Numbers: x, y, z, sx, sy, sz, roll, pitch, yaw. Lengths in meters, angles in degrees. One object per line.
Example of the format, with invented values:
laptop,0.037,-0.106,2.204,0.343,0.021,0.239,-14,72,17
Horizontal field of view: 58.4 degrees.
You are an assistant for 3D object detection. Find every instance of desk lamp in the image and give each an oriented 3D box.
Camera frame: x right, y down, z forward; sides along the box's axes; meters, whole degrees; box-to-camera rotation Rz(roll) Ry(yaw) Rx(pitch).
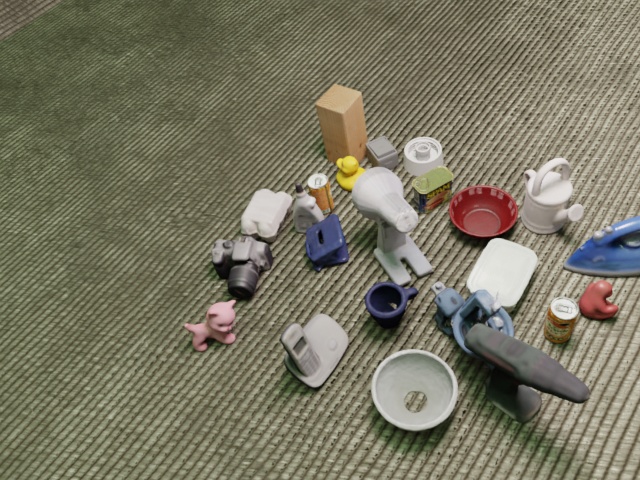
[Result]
desk lamp,0.169,-0.037,1.315,0.118,0.214,0.202,-26,53,-9

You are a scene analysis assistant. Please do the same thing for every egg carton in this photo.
egg carton,-0.140,-0.066,1.491,0.107,0.069,0.150,11,56,19

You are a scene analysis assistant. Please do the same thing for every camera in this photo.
camera,-0.198,0.065,1.383,0.143,0.101,0.137,0,53,11

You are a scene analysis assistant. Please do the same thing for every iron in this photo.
iron,0.665,-0.003,1.236,0.258,0.142,0.118,-12,52,2

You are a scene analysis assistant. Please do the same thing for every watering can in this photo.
watering can,0.529,-0.105,1.308,0.172,0.194,0.101,34,66,31

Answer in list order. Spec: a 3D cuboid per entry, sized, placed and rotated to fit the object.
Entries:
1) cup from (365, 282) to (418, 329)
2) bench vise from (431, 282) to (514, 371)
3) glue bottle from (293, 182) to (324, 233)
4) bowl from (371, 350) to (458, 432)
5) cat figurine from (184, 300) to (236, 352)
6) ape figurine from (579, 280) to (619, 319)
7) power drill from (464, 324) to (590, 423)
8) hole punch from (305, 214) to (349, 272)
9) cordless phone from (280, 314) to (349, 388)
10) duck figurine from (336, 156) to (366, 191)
cup,0.159,0.147,1.253,0.118,0.095,0.091,-20,52,-4
bench vise,0.293,0.153,1.142,0.206,0.220,0.122,27,63,28
glue bottle,-0.037,-0.081,1.415,0.078,0.173,0.037,2,54,13
bowl,0.187,0.308,1.137,0.167,0.075,0.167,-5,52,7
cat figurine,-0.241,0.186,1.288,0.128,0.118,0.067,-17,52,-1
ape figurine,0.582,0.118,1.192,0.076,0.092,0.077,-9,52,5
power drill,0.371,0.255,1.056,0.228,0.209,0.076,33,66,30
hole punch,0.013,0.005,1.392,0.101,0.091,0.108,-14,52,1
cordless phone,-0.017,0.207,1.185,0.094,0.185,0.148,22,60,25
duck figurine,0.087,-0.183,1.524,0.104,0.086,0.078,27,63,28
